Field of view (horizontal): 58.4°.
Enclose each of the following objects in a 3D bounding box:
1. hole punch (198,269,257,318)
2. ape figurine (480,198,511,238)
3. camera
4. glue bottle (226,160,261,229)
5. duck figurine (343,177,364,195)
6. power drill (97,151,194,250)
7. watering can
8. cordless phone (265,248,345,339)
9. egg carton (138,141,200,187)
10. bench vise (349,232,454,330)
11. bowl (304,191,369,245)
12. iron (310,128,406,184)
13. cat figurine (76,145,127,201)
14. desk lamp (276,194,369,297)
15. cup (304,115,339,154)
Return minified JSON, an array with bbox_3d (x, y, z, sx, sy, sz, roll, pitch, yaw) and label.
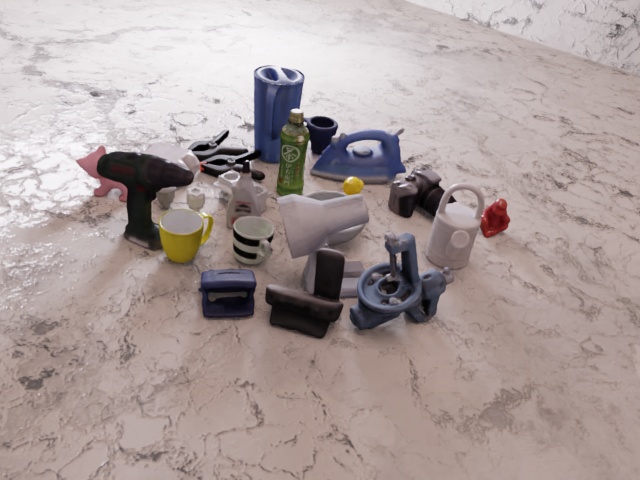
[{"bbox_3d":[-0.177,0.085,1.088,0.109,0.091,0.101,-1,37,-12],"label":"hole punch"},{"bbox_3d":[0.431,-0.061,1.404,0.077,0.092,0.076,10,36,3],"label":"ape figurine"},{"bbox_3d":[0.266,-0.112,1.433,0.143,0.101,0.136,-20,45,-32],"label":"camera"},{"bbox_3d":[-0.168,-0.100,1.270,0.078,0.173,0.037,2,37,-8],"label":"glue bottle"},{"bbox_3d":[0.071,-0.113,1.408,0.077,0.086,0.105,32,43,29],"label":"duck figurine"},{"bbox_3d":[-0.355,-0.088,1.187,0.229,0.208,0.076,21,38,17],"label":"power drill"},{"bbox_3d":[0.303,-0.034,1.257,0.101,0.194,0.172,-3,38,-14],"label":"watering can"},{"bbox_3d":[-0.024,0.078,1.050,0.147,0.185,0.094,11,36,4],"label":"cordless phone"},{"bbox_3d":[-0.385,-0.191,1.436,0.150,0.069,0.107,17,37,11],"label":"egg carton"},{"bbox_3d":[0.158,0.061,1.078,0.208,0.220,0.121,-24,47,-36],"label":"bench vise"},{"bbox_3d":[0.024,-0.040,1.310,0.167,0.075,0.167,5,36,-4],"label":"bowl"},{"bbox_3d":[0.106,-0.238,1.536,0.259,0.141,0.118,-2,38,-14],"label":"iron"},{"bbox_3d":[-0.493,-0.161,1.335,0.127,0.118,0.067,9,36,1],"label":"cat figurine"},{"bbox_3d":[0.010,0.004,1.131,0.203,0.213,0.117,-2,38,-14],"label":"desk lamp"},{"bbox_3d":[-0.010,-0.298,1.633,0.117,0.095,0.092,18,38,13],"label":"cup"}]
